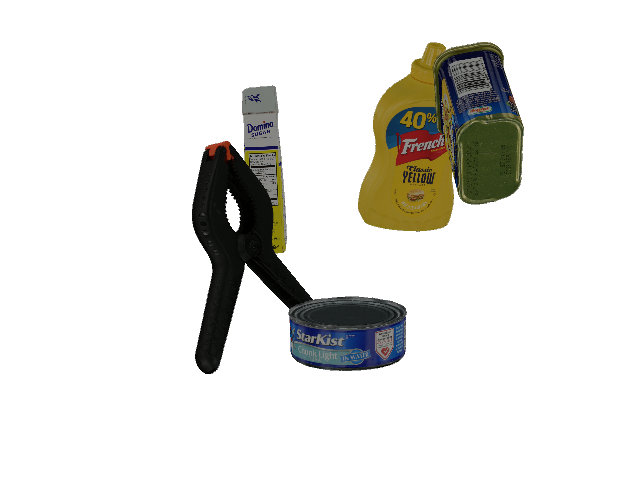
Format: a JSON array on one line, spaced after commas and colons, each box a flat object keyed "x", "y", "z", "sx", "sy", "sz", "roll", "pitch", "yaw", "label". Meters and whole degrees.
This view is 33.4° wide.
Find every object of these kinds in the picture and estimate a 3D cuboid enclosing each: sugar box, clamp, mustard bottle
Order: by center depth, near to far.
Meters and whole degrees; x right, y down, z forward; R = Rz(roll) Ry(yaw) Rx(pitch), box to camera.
[{"x": -0.068, "y": 0.010, "z": 1.021, "sx": 0.036, "sy": 0.210, "sz": 0.164, "roll": -8, "pitch": 0, "yaw": 41, "label": "clamp"}, {"x": 0.099, "y": -0.105, "z": 1.073, "sx": 0.096, "sy": 0.192, "sz": 0.058, "roll": 3, "pitch": 27, "yaw": -12, "label": "mustard bottle"}, {"x": -0.066, "y": -0.081, "z": 1.234, "sx": 0.048, "sy": 0.176, "sz": 0.093, "roll": -5, "pitch": 26, "yaw": -2, "label": "sugar box"}]

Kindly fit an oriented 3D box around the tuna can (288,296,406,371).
[{"x": 0.020, "y": 0.067, "z": 0.775, "sx": 0.086, "sy": 0.034, "sz": 0.086, "roll": -1, "pitch": 11, "yaw": 0, "label": "tuna can"}]

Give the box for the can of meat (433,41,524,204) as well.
[{"x": 0.127, "y": -0.091, "z": 0.853, "sx": 0.057, "sy": 0.084, "sz": 0.102, "roll": -10, "pitch": -39, "yaw": 2, "label": "can of meat"}]
